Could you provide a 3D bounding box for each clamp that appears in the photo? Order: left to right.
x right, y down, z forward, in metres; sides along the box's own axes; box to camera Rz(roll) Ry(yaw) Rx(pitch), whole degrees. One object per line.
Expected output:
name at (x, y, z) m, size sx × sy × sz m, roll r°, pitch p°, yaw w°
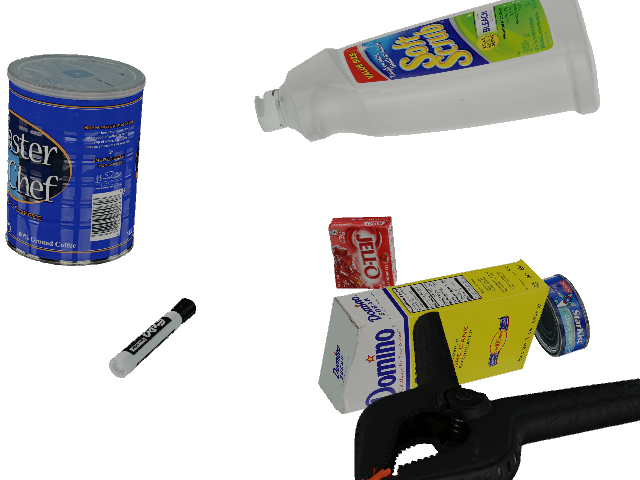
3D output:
clamp at (0.078, 0.102, 0.633) m, size 0.165 × 0.036 × 0.209 m, roll 20°, pitch 29°, yaw 38°

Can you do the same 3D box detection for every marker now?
marker at (-0.147, 0.085, 0.959) m, size 0.020 × 0.020 × 0.121 m, roll 0°, pitch 24°, yaw 28°

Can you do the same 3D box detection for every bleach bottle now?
bleach bottle at (0.073, -0.118, 0.802) m, size 0.251 × 0.102 × 0.068 m, roll -12°, pitch -43°, yaw 12°

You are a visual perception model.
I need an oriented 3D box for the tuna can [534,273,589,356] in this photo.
tuna can at (0.255, 0.082, 1.157) m, size 0.033 × 0.086 × 0.086 m, roll -17°, pitch 3°, yaw -11°

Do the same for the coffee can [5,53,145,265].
coffee can at (-0.193, -0.065, 0.836) m, size 0.103 × 0.140 × 0.103 m, roll 7°, pitch 23°, yaw -3°

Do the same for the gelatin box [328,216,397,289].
gelatin box at (0.052, 0.015, 1.291) m, size 0.073 × 0.089 × 0.030 m, roll 0°, pitch 29°, yaw 14°

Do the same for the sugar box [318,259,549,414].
sugar box at (0.090, 0.076, 0.844) m, size 0.176 × 0.093 × 0.048 m, roll -12°, pitch 41°, yaw -26°
